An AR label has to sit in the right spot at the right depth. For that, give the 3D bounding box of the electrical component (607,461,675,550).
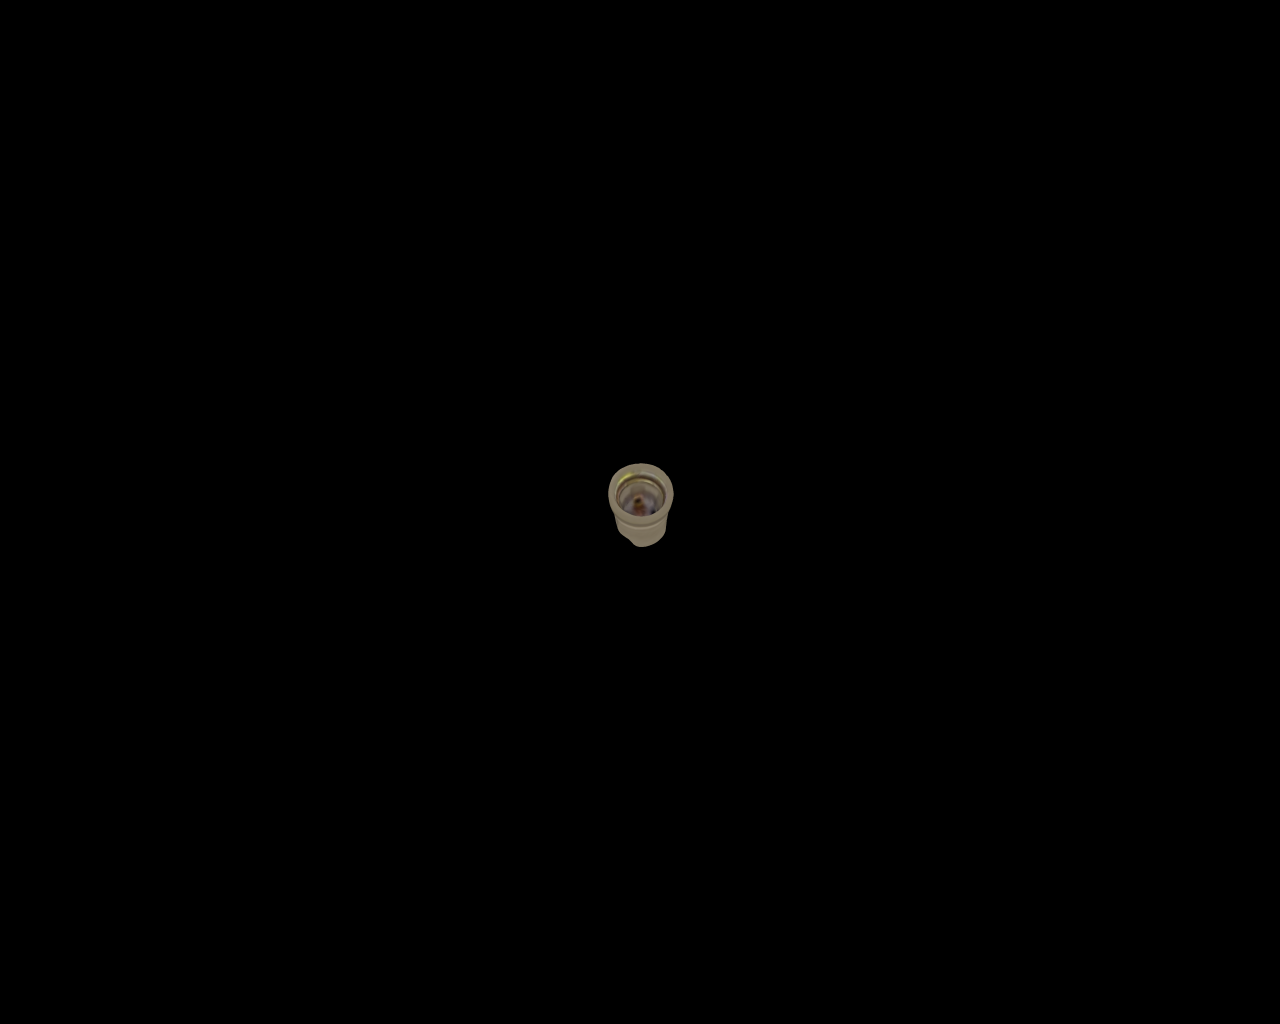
[{"bbox_3d":[0.001,-0.003,0.650,0.040,0.040,0.046,0,-28,0],"label":"electrical component"}]
